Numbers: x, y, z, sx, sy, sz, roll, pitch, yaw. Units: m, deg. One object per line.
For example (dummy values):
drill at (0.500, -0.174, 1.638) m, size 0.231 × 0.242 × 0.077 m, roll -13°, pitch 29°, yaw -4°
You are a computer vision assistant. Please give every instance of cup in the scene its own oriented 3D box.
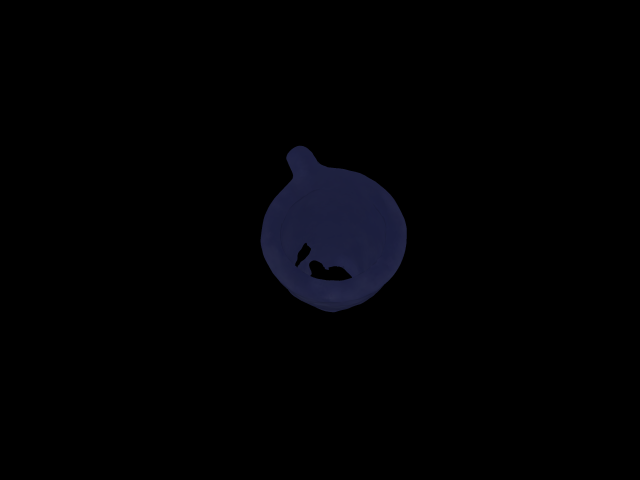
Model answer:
cup at (0.004, 0.001, 0.400) m, size 0.092 × 0.095 × 0.117 m, roll -20°, pitch 66°, yaw -9°
